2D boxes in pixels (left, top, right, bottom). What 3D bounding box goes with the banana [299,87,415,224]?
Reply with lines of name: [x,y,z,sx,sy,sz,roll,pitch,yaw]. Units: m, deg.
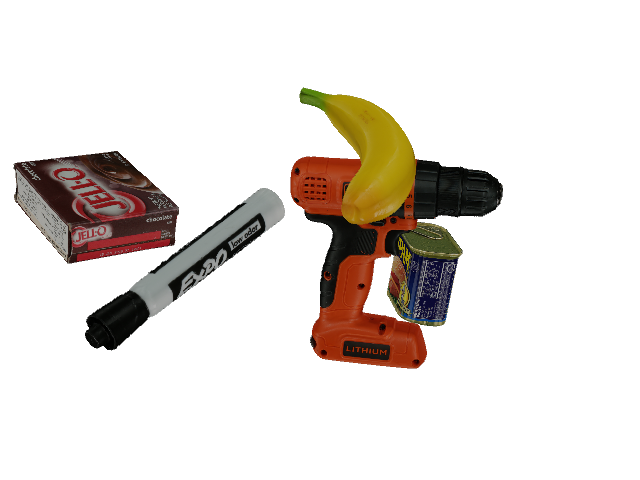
banana: [0.032,-0.059,0.746,0.069,0.037,0.198,-4,29,-9]

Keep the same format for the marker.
marker: [-0.062,0.012,0.500,0.020,0.020,0.120,0,31,47]

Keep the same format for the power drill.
power drill: [0.063,0.017,0.950,0.184,0.188,0.057,5,17,10]

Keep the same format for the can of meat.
can of meat: [0.109,0.035,1.149,0.057,0.084,0.102,6,18,-10]

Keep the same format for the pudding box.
pudding box: [-0.176,-0.028,0.827,0.089,0.039,0.114,-10,31,-35]
